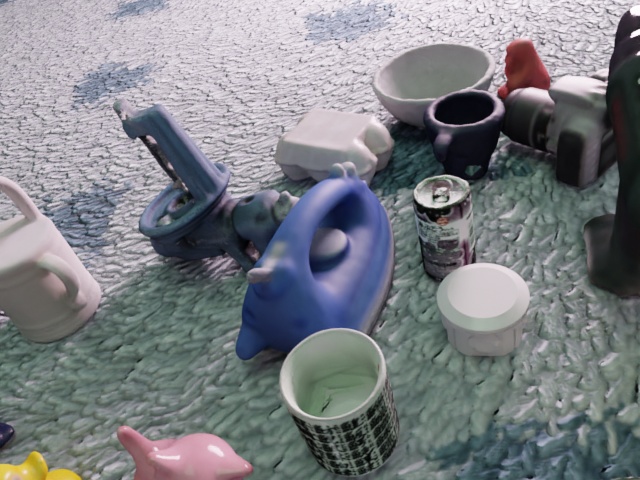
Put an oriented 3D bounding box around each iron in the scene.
[{"bbox_3d":[0.005,0.002,0.573,0.118,0.142,0.259,8,47,26],"label":"iron"}]

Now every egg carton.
[{"bbox_3d":[0.019,-0.120,0.758,0.149,0.069,0.107,14,50,31],"label":"egg carton"}]

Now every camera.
[{"bbox_3d":[0.295,-0.153,0.679,0.143,0.101,0.136,-39,45,-23],"label":"camera"}]

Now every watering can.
[{"bbox_3d":[-0.340,0.017,0.632,0.172,0.194,0.101,-6,42,13],"label":"watering can"}]

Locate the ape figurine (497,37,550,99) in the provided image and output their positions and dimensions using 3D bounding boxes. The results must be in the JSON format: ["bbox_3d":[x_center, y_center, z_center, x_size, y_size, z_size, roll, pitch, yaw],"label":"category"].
[{"bbox_3d":[0.273,-0.232,0.780,0.075,0.092,0.078,15,50,32],"label":"ape figurine"}]

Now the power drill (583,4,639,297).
[{"bbox_3d":[0.281,-0.063,0.502,0.075,0.209,0.229,-1,43,18],"label":"power drill"}]

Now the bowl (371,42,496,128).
[{"bbox_3d":[0.160,-0.207,0.803,0.167,0.075,0.167,-9,41,9],"label":"bowl"}]

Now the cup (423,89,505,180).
[{"bbox_3d":[0.167,-0.109,0.677,0.091,0.095,0.118,14,50,31],"label":"cup"}]

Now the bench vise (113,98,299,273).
[{"bbox_3d":[-0.121,-0.064,0.628,0.207,0.220,0.121,-8,42,10],"label":"bench vise"}]

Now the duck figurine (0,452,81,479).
[{"bbox_3d":[-0.252,0.220,0.461,0.077,0.086,0.105,20,53,35],"label":"duck figurine"}]

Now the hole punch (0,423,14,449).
[{"bbox_3d":[-0.369,0.183,0.537,0.108,0.091,0.101,7,46,25],"label":"hole punch"}]

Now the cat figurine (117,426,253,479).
[{"bbox_3d":[-0.105,0.177,0.434,0.127,0.118,0.067,16,51,32],"label":"cat figurine"}]
